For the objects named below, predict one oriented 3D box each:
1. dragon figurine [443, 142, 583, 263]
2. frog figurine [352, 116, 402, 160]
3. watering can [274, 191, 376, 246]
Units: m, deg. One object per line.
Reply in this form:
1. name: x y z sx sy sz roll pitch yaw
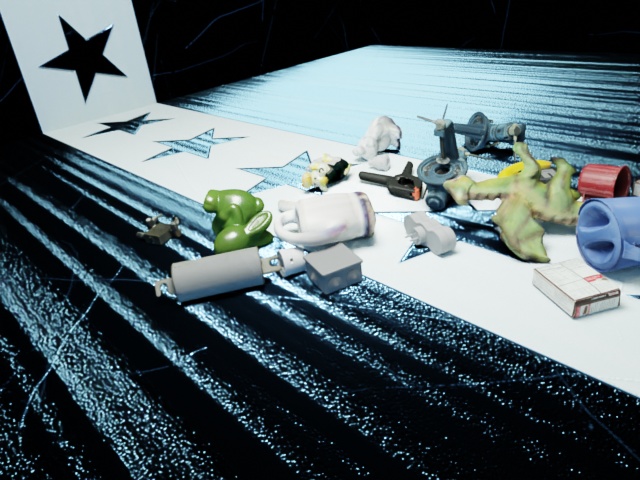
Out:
1. dragon figurine: 0.452 -0.050 1.049 0.412 0.119 0.247 29 65 15
2. frog figurine: 0.165 -0.310 1.593 0.160 0.123 0.136 -21 -4 -7
3. watering can: 0.004 -0.059 1.172 0.224 0.102 0.352 -9 19 -5
